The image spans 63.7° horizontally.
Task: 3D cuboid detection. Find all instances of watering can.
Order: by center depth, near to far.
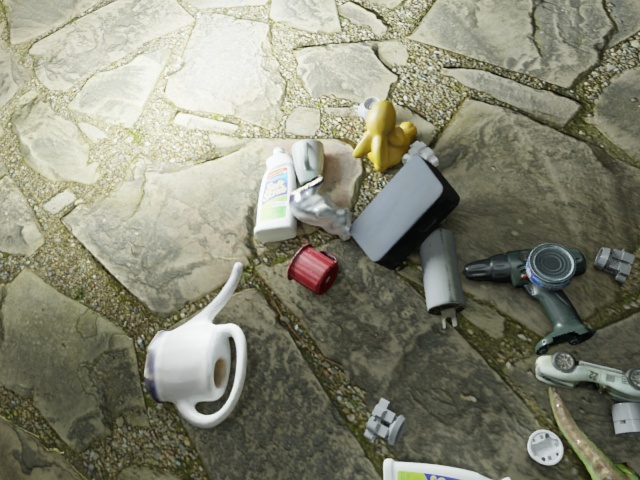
[{"bbox_3d":[-0.260,0.223,1.118,0.224,0.102,0.355,-8,62,13],"label":"watering can"}]

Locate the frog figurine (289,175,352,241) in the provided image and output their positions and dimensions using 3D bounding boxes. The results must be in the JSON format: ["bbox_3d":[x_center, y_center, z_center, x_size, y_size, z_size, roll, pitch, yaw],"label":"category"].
[{"bbox_3d":[0.004,-0.060,1.189,0.124,0.137,0.158,-31,99,-18],"label":"frog figurine"}]

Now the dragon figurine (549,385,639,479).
[{"bbox_3d":[0.453,0.403,0.752,0.122,0.239,0.418,-29,62,7],"label":"dragon figurine"}]
